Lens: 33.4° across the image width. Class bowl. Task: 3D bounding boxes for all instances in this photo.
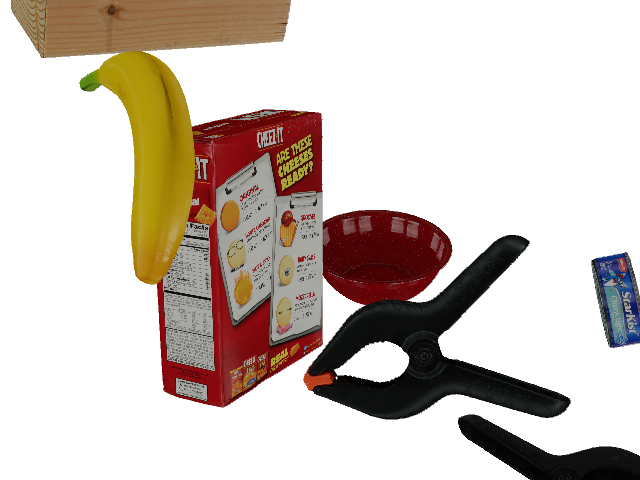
[{"bbox_3d":[0.065,0.026,1.196,0.162,0.055,0.162,0,31,0],"label":"bowl"}]

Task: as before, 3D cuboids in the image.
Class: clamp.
[{"bbox_3d":[0.195,0.214,0.873,0.210,0.036,0.164,3,38,24],"label":"clamp"},{"bbox_3d":[0.077,0.081,0.702,0.171,0.120,0.039,-23,-7,10],"label":"clamp"}]

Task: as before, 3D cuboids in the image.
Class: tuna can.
[{"bbox_3d":[0.275,0.055,0.985,0.034,0.086,0.086,-11,-2,12],"label":"tuna can"}]

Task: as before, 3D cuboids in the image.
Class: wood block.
[{"bbox_3d":[-0.132,-0.211,0.853,0.205,0.091,0.090,-10,41,-29],"label":"wood block"}]

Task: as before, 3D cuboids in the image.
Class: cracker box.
[{"bbox_3d":[-0.065,0.008,0.886,0.072,0.214,0.163,7,17,29],"label":"cracker box"}]

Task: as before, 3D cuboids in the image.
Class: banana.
[{"bbox_3d":[-0.107,-0.062,0.664,0.037,0.070,0.198,15,36,-35],"label":"banana"}]
